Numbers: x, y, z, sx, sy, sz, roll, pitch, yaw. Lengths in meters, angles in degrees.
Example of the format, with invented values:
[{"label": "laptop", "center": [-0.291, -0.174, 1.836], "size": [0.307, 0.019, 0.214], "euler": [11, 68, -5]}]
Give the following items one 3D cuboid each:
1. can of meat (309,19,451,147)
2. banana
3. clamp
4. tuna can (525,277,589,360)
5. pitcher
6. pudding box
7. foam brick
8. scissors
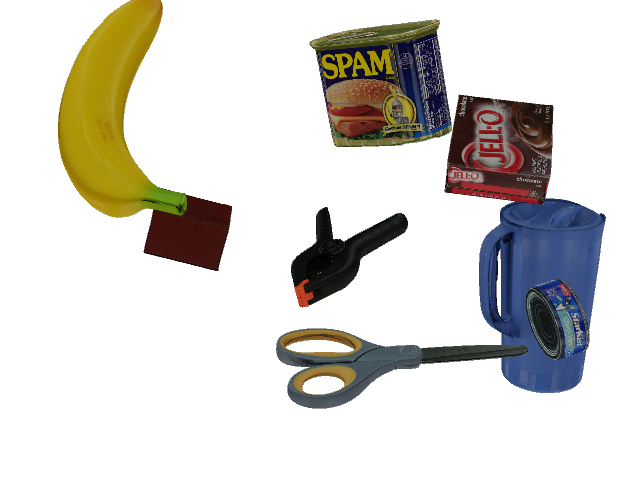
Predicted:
[{"label": "can of meat", "center": [0.047, -0.118, 0.815], "size": [0.102, 0.084, 0.057], "euler": [4, 22, 42]}, {"label": "banana", "center": [-0.121, -0.078, 0.636], "size": [0.069, 0.198, 0.037], "euler": [-6, -40, -9]}, {"label": "clamp", "center": [0.027, 0.014, 1.229], "size": [0.120, 0.039, 0.171], "euler": [-5, 36, 28]}, {"label": "tuna can", "center": [0.257, 0.086, 1.166], "size": [0.033, 0.086, 0.086], "euler": [-17, 3, -10]}, {"label": "pitcher", "center": [0.289, 0.075, 1.402], "size": [0.149, 0.243, 0.144], "euler": [5, 20, 15]}, {"label": "pudding box", "center": [0.163, -0.084, 0.971], "size": [0.090, 0.039, 0.113], "euler": [8, 41, 7]}, {"label": "foam brick", "center": [-0.132, -0.011, 1.060], "size": [0.078, 0.051, 0.053], "euler": [15, 26, -8]}, {"label": "scissors", "center": [0.060, 0.103, 0.842], "size": [0.202, 0.016, 0.096], "euler": [5, 35, 10]}]
